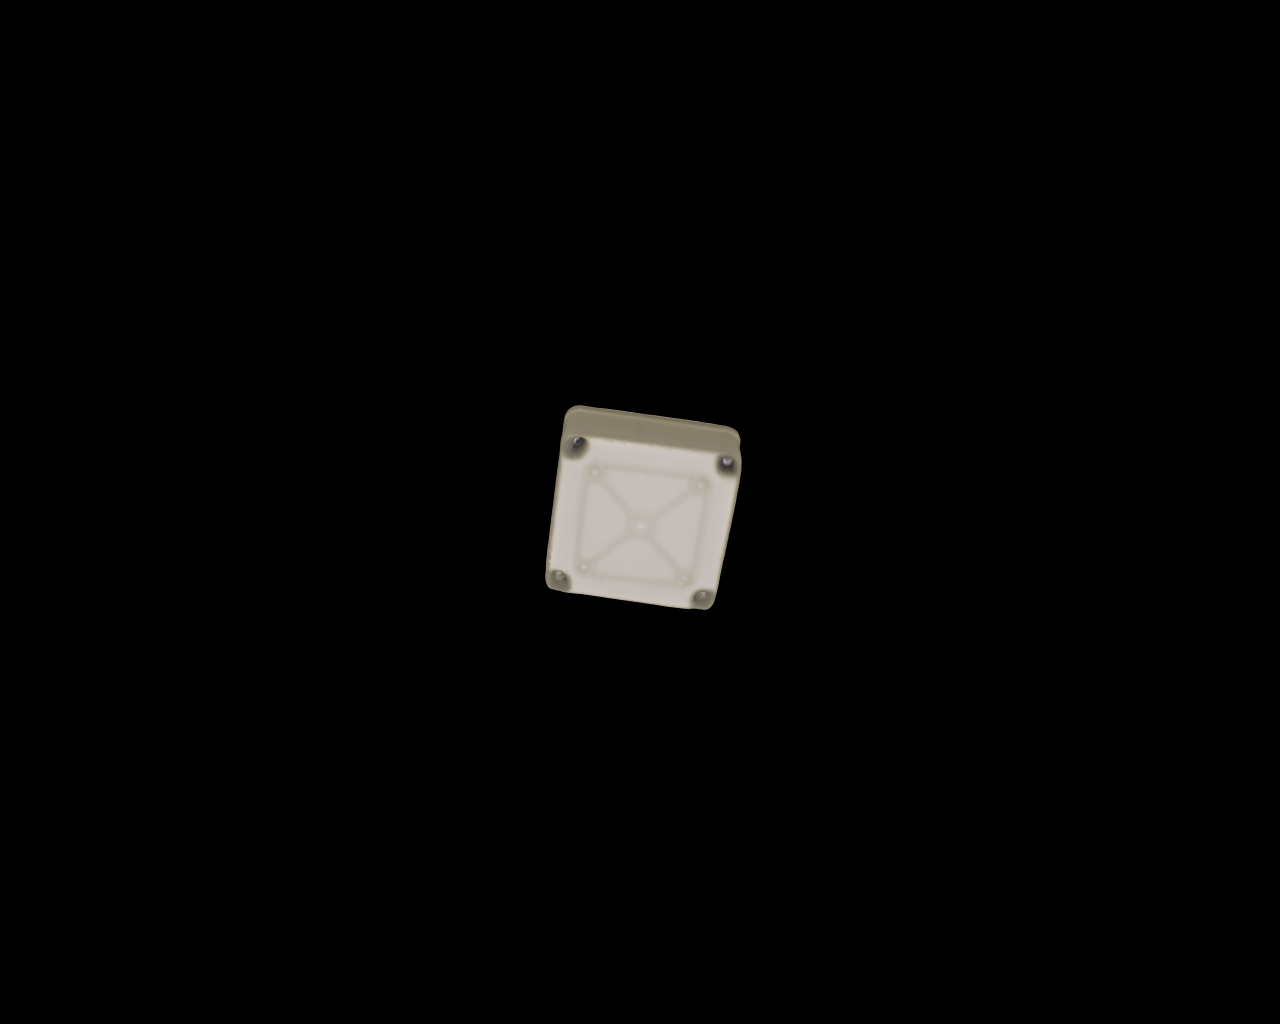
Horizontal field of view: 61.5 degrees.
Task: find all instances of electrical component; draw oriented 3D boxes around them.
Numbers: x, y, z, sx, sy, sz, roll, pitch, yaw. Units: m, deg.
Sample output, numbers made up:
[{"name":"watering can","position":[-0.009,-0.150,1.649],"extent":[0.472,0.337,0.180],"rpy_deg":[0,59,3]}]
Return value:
[{"name":"electrical component","position":[0.001,-0.003,0.650],"extent":[0.109,0.108,0.056],"rpy_deg":[8,24,-3]}]
